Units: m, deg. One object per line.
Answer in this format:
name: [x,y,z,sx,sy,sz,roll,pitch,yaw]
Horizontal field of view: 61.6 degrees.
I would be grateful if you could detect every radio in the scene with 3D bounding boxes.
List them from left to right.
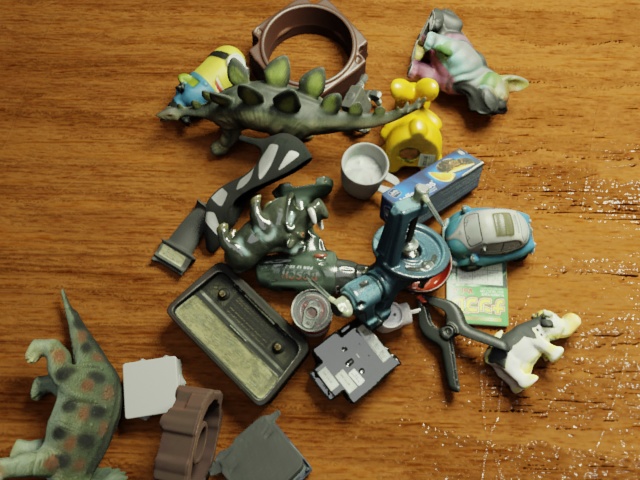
radio: [-0.131,0.155,0.908,0.230,0.073,0.131,42,79,10]

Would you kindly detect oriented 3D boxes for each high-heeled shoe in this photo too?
high-heeled shoe: [-0.109,-0.072,0.940,0.145,0.086,0.248,23,104,17]

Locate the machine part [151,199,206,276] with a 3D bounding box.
machine part: [-0.241,-0.008,0.976,0.084,0.039,0.139,25,77,15]

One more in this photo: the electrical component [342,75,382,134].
electrical component: [0.081,-0.255,1.033,0.045,0.078,0.102,19,68,30]

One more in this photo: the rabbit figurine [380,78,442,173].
rabbit figurine: [0.165,-0.228,0.994,0.122,0.162,0.173,1,56,12]

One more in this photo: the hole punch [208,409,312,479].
hole punch: [-0.086,0.357,0.853,0.142,0.092,0.116,-41,57,-11]

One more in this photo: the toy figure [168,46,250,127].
toy figure: [-0.217,-0.303,1.039,0.180,0.082,0.089,-43,76,-8]

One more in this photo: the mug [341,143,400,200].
mug: [0.088,-0.113,0.969,0.110,0.107,0.081,20,75,3]

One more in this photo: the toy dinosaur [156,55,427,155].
toy dinosaur: [-0.060,-0.221,0.948,0.472,0.198,0.105,3,64,2]

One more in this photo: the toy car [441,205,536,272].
toy car: [0.297,-0.009,0.926,0.162,0.103,0.109,-4,75,3]

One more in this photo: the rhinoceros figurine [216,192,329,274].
rhinoceros figurine: [-0.078,-0.017,0.888,0.190,0.073,0.112,-31,73,2]

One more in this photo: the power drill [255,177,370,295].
power drill: [-0.002,-0.003,0.953,0.232,0.086,0.207,-7,80,5]

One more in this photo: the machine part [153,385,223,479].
machine part: [-0.198,0.307,0.818,0.056,0.179,0.179,7,74,5]

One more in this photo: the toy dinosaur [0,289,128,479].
toy dinosaur: [-0.384,0.279,0.857,0.192,0.131,0.405,10,69,-10]

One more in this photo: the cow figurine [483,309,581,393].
cow figurine: [0.358,0.169,0.911,0.167,0.068,0.098,-43,73,-12]

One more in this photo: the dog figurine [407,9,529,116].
dog figurine: [0.286,-0.330,1.032,0.219,0.108,0.191,25,53,-7]

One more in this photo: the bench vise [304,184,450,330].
bench vise: [0.109,0.021,0.804,0.224,0.240,0.129,-16,50,-22]

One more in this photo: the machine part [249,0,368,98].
machine part: [-0.022,-0.358,1.051,0.201,0.087,0.201,-37,77,-11]

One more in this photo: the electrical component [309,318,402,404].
electrical component: [0.050,0.205,0.903,0.134,0.058,0.115,-36,75,-9]

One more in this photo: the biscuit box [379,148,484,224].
biscuit box: [0.198,-0.088,0.952,0.203,0.062,0.059,-31,54,-25]
